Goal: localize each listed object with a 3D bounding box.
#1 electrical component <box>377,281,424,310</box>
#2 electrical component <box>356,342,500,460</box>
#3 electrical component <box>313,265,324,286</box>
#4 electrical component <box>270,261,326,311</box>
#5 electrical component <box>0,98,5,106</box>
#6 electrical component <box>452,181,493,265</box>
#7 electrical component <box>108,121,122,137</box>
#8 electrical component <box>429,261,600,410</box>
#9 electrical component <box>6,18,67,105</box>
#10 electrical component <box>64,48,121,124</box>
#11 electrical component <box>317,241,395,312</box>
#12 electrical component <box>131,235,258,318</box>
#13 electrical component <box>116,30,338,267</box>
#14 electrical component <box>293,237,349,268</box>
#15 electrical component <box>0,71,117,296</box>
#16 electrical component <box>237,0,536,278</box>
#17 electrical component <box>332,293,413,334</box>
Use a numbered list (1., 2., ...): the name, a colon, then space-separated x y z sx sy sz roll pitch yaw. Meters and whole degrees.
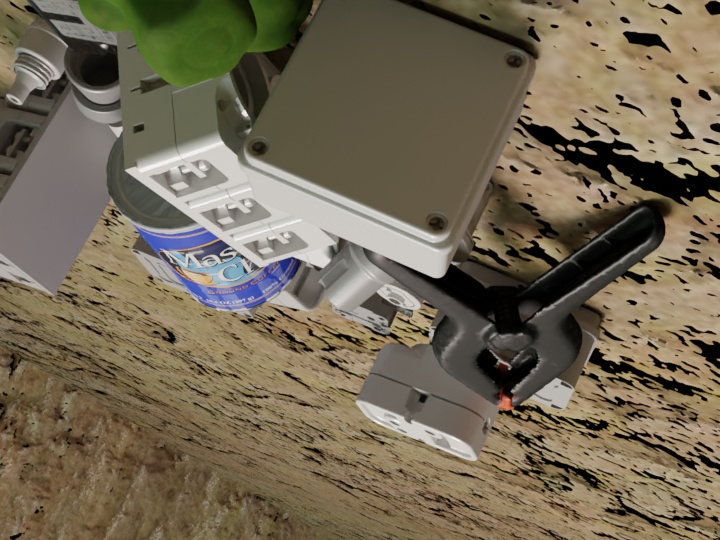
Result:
1. electrical component: 0.037 -0.007 0.727 0.044 0.065 0.044 24 162 8
2. electrical component: 0.054 0.094 0.801 0.095 0.059 0.053 19 161 24
3. electrical component: -0.021 -0.002 0.872 0.035 0.035 0.061 10 153 42
4. electrical component: -0.073 -0.011 0.887 0.059 0.053 0.095 11 156 40
5. electrical component: -0.295 -0.084 0.909 0.109 0.108 0.056 15 156 32
6. electrical component: 0.037 -0.042 0.653 0.080 0.051 0.080 24 162 8
7. electrical component: -0.158 -0.101 0.782 0.040 0.040 0.046 14 153 34
8. electrical component: 0.112 0.048 0.787 0.113 0.057 0.078 23 162 12
9. electrical component: -0.216 -0.139 0.722 0.035 0.061 0.035 24 162 8
10. electrical component: -0.171 -0.127 0.718 0.045 0.045 0.055 26 163 1
11. electrical component: 0.000 0.000 0.696 0.040 0.046 0.040 39 -156 -21
12. electrical component: -0.138 -0.011 0.971 0.113 0.057 0.078 21 161 18
13. electrical component: -0.066 -0.073 0.599 0.062 0.089 0.150 -16 156 17
14. electrical component: -0.027 -0.043 0.721 0.061 0.061 0.096 20 161 19
15. electrical component: -0.232 -0.072 0.783 0.062 0.150 0.089 15 159 29
16. electrical component: 0.014 -0.068 0.521 0.109 0.108 0.056 24 165 9
17. electrical component: 0.013 0.011 0.814 0.081 0.063 0.042 23 159 10
